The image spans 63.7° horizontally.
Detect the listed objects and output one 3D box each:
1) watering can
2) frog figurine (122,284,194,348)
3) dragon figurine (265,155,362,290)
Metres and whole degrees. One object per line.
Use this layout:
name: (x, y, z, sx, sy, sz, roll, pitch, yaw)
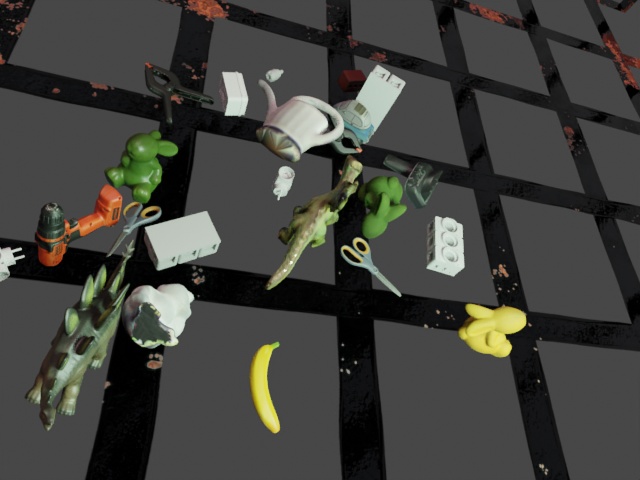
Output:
watering can: (-0.101, -0.350, 1.497, 0.350, 0.101, 0.228, 29, 62, 24)
frog figurine: (-0.344, 0.148, 1.099, 0.136, 0.121, 0.162, 43, 16, -17)
dragon figurine: (0.004, -0.065, 1.283, 0.122, 0.238, 0.419, 33, 51, -7)
